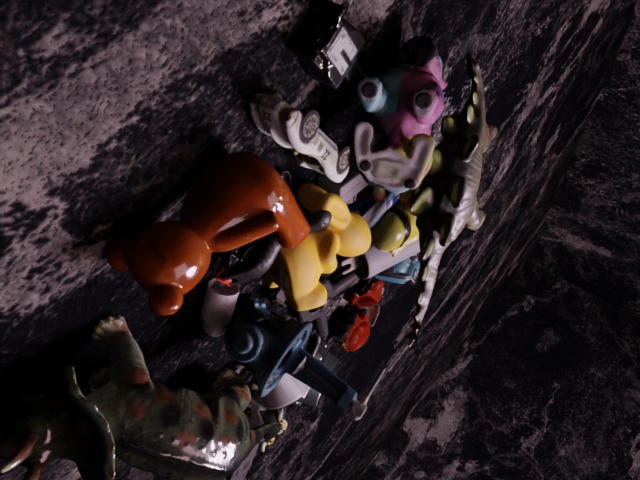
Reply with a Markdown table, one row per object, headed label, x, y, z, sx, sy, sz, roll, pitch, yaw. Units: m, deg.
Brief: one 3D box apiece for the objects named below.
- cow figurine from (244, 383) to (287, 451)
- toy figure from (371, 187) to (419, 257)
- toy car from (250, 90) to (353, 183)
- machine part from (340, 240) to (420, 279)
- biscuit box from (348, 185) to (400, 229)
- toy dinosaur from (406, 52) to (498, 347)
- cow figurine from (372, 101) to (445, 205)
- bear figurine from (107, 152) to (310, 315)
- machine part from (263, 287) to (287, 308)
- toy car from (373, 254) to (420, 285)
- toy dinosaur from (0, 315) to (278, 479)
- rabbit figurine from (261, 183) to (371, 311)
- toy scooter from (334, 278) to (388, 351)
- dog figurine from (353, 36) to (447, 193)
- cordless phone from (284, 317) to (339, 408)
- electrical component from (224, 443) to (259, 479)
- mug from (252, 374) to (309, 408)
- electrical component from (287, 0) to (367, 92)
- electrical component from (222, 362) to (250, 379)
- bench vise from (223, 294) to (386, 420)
| label | x | y | z | sx | sy | sz | roll | pitch | yaw |
| --- | --- | --- | --- | --- | --- | --- | --- | --- | --- |
| cow figurine | -0.103 | 0.347 | 1.028 | 0.068 | 0.098 | 0.167 | -43 | 150 | -41 |
| toy figure | 0.166 | -0.043 | 0.997 | 0.180 | 0.082 | 0.089 | -27 | 153 | -22 |
| toy car | -0.019 | -0.126 | 0.678 | 0.056 | 0.074 | 0.201 | -60 | 154 | 2 |
| machine part | 0.140 | 0.011 | 1.060 | 0.243 | 0.079 | 0.079 | -25 | 141 | -26 |
| biscuit box | 0.107 | -0.096 | 0.947 | 0.203 | 0.063 | 0.059 | -46 | 151 | -24 |
| toy dinosaur | 0.204 | -0.066 | 0.869 | 0.198 | 0.105 | 0.470 | -8 | 106 | -65 |
| cow figurine | 0.143 | -0.167 | 0.878 | 0.127 | 0.086 | 0.195 | 86 | 24 | -56 |
| bear figurine | -0.118 | -0.001 | 0.595 | 0.196 | 0.120 | 0.131 | -49 | 156 | -14 |
| machine part | -0.036 | 0.052 | 0.889 | 0.139 | 0.039 | 0.084 | -50 | 154 | -17 |
| toy car | 0.170 | 0.036 | 1.162 | 0.161 | 0.109 | 0.102 | -11 | 111 | -67 |
| toy dinosaur | -0.163 | 0.213 | 0.603 | 0.404 | 0.192 | 0.131 | 27 | 107 | -35 |
| rabbit figurine | -0.002 | -0.002 | 0.800 | 0.173 | 0.122 | 0.162 | -18 | 115 | -25 |
| toy scooter | 0.079 | 0.161 | 1.168 | 0.183 | 0.075 | 0.135 | -64 | 154 | 6 |
| dog figurine | 0.126 | -0.185 | 0.771 | 0.219 | 0.109 | 0.191 | -54 | 151 | -58 |
| cordless phone | -0.051 | 0.233 | 1.017 | 0.146 | 0.089 | 0.184 | -61 | 146 | -16 |
| electrical component | -0.166 | 0.343 | 0.893 | 0.058 | 0.115 | 0.134 | -24 | 140 | -52 |
| mug | -0.083 | 0.224 | 0.936 | 0.081 | 0.110 | 0.107 | -27 | 98 | -37 |
| electrical component | 0.017 | -0.229 | 0.658 | 0.075 | 0.048 | 0.119 | -59 | 155 | 4 |
| electrical component | -0.156 | 0.240 | 0.902 | 0.094 | 0.021 | 0.063 | -40 | 150 | -34 |
| bench vise | -0.036 | 0.175 | 0.775 | 0.129 | 0.241 | 0.223 | -55 | 167 | -11 |
